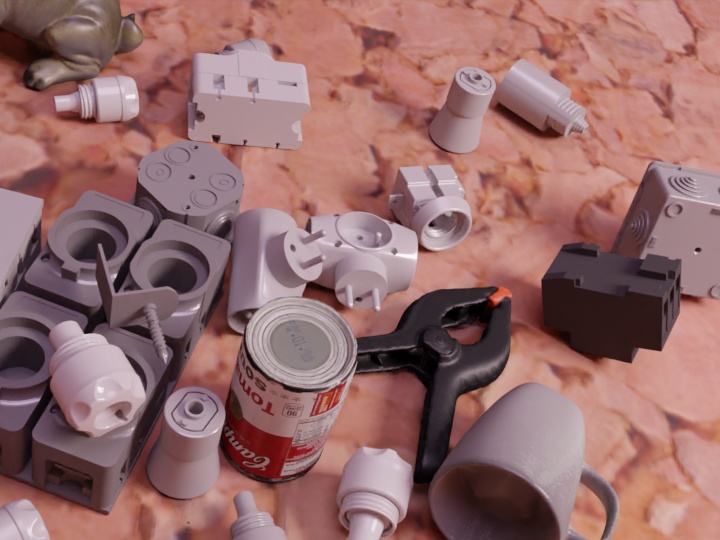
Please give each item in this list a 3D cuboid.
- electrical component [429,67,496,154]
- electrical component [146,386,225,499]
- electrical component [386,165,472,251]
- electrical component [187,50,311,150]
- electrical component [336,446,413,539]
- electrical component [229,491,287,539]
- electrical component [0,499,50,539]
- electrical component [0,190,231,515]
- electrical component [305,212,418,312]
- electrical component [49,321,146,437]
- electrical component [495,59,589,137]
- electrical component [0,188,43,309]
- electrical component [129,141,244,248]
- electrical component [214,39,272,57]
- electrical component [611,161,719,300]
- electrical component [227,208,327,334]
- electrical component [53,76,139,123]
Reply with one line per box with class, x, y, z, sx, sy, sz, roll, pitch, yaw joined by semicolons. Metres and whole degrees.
electrical component;0.087;-0.134;0.890;0.044;0.065;0.044;9;48;-10
electrical component;-0.100;0.098;0.626;0.044;0.065;0.044;9;48;-10
electrical component;0.055;-0.048;0.818;0.066;0.048;0.055;-5;44;-21
electrical component;-0.089;-0.135;0.847;0.089;0.050;0.055;4;49;-14
electrical component;0.007;0.140;0.638;0.043;0.043;0.062;18;48;-1
electrical component;-0.059;0.154;0.611;0.035;0.035;0.061;-6;50;-22
electrical component;-0.199;0.149;0.572;0.061;0.035;0.035;-25;61;-30
electrical component;-0.162;0.040;0.662;0.105;0.060;0.186;21;47;1
electrical component;0.000;0.000;0.755;0.077;0.044;0.079;7;40;-11
electrical component;-0.147;0.055;0.580;0.043;0.043;0.062;-21;57;-31
electrical component;0.163;-0.144;0.937;0.081;0.043;0.043;37;49;16
electrical component;-0.285;-0.012;0.669;0.150;0.061;0.089;15;47;-4
electrical component;-0.122;-0.048;0.759;0.080;0.051;0.080;9;48;-10
electrical component;-0.105;-0.168;0.882;0.061;0.035;0.035;-20;58;-27
electrical component;0.253;-0.028;0.826;0.100;0.099;0.048;10;35;-9
electrical component;-0.052;-0.004;0.716;0.044;0.079;0.077;30;49;-41
electrical component;-0.201;-0.129;0.817;0.061;0.035;0.035;-9;53;-21
